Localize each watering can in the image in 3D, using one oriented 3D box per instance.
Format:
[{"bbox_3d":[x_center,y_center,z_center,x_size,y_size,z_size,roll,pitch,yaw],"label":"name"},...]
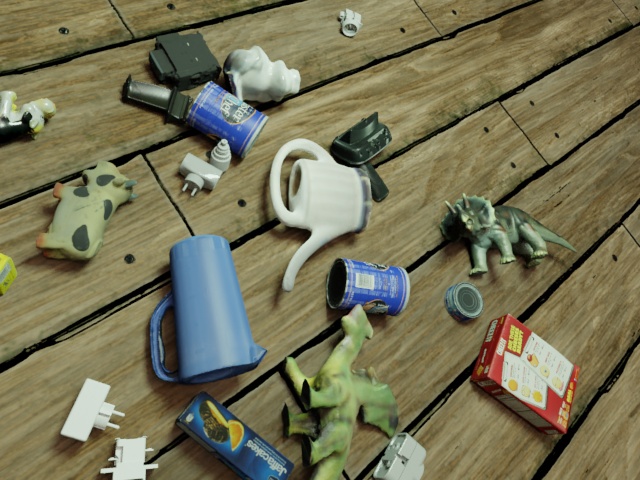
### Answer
[{"bbox_3d":[0.003,-0.054,1.071,0.224,0.102,0.354,6,65,-22],"label":"watering can"}]

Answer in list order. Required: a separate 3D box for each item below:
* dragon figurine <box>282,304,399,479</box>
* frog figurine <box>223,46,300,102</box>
[{"bbox_3d":[0.055,0.325,0.932,0.242,0.121,0.415,5,74,-31],"label":"dragon figurine"},{"bbox_3d":[-0.128,-0.363,1.133,0.160,0.134,0.125,-21,48,-11],"label":"frog figurine"}]
